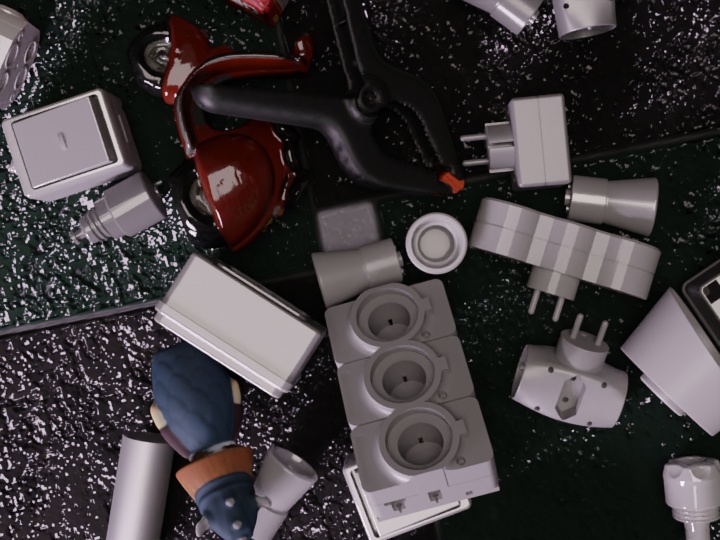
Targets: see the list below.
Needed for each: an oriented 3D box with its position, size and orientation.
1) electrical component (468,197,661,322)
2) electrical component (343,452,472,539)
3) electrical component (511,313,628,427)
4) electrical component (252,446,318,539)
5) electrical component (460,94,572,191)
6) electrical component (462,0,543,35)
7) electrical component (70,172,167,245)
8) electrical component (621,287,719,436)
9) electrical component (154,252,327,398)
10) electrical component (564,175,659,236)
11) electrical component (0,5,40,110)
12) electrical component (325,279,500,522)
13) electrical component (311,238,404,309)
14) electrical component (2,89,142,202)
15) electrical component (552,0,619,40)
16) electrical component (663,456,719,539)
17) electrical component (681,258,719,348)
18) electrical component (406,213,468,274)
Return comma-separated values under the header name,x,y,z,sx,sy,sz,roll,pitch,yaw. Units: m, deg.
name,x,y,z,sx,sy,sz,roll,pitch,yaw
electrical component,0.147,0.001,0.801,0.138,0.052,0.073,17,91,1
electrical component,0.041,0.155,0.802,0.096,0.061,0.061,-21,90,2
electrical component,0.161,0.070,0.800,0.077,0.043,0.079,16,110,2
electrical component,-0.067,0.173,0.817,0.044,0.044,0.065,32,96,1
electrical component,0.114,-0.092,0.803,0.077,0.047,0.065,-5,90,2
electrical component,0.105,-0.207,0.806,0.065,0.044,0.044,35,92,-3
electrical component,-0.184,-0.043,0.818,0.078,0.040,0.040,-28,90,2
electrical component,0.239,0.069,0.778,0.099,0.099,0.064,43,98,1
electrical component,-0.083,0.039,0.782,0.109,0.108,0.056,32,89,1
electrical component,0.187,-0.051,0.805,0.065,0.044,0.044,7,91,7
electrical component,-0.279,-0.161,0.802,0.051,0.080,0.080,25,91,-3
electrical component,0.035,0.088,0.764,0.089,0.061,0.150,-15,55,2
electrical component,0.000,0.000,0.813,0.065,0.044,0.044,-16,90,-3
electrical component,-0.223,-0.091,0.809,0.096,0.061,0.061,-18,90,2
electrical component,0.181,-0.218,0.802,0.079,0.043,0.077,-10,90,2
electrical component,0.250,0.172,0.804,0.043,0.043,0.062,-5,92,2
electrical component,0.315,0.027,0.793,0.109,0.056,0.108,-34,89,2
electrical component,0.056,-0.020,0.802,0.045,0.055,0.045,0,91,2
